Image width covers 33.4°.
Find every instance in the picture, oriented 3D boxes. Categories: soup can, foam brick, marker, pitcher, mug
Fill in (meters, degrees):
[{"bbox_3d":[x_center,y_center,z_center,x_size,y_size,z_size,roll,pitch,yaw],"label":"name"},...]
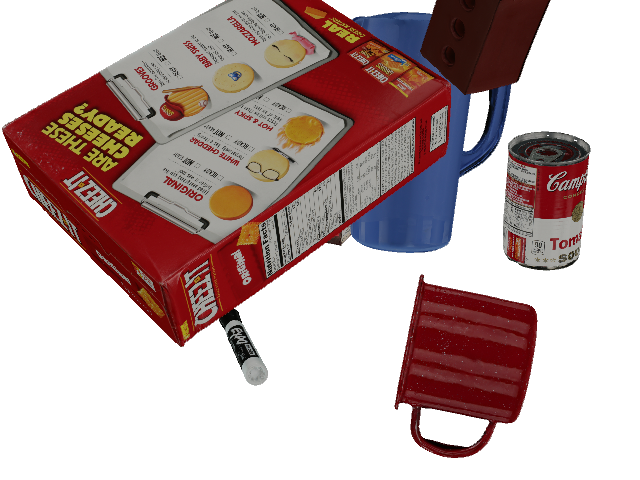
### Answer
[{"bbox_3d":[0.193,-0.034,0.917,0.068,0.102,0.068,-1,27,1],"label":"soup can"},{"bbox_3d":[0.108,-0.144,0.702,0.051,0.078,0.053,-20,54,-31],"label":"foam brick"},{"bbox_3d":[-0.067,0.087,0.902,0.020,0.020,0.121,0,19,-16],"label":"marker"},{"bbox_3d":[0.103,-0.115,1.119,0.149,0.243,0.144,11,15,33],"label":"pitcher"},{"bbox_3d":[0.096,0.088,0.717,0.081,0.117,0.093,11,-12,6],"label":"mug"}]

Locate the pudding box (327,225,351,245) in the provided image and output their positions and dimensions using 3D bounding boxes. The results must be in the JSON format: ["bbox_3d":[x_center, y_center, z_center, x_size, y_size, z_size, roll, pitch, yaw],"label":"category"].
[{"bbox_3d":[0.000,-0.033,1.279,0.090,0.039,0.113,9,23,15],"label":"pudding box"}]

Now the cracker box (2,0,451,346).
[{"bbox_3d":[-0.053,-0.058,0.646,0.213,0.072,0.164,-36,56,-22],"label":"cracker box"}]
